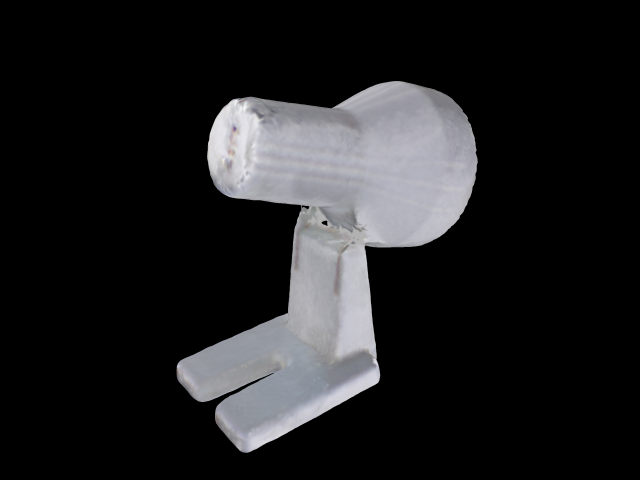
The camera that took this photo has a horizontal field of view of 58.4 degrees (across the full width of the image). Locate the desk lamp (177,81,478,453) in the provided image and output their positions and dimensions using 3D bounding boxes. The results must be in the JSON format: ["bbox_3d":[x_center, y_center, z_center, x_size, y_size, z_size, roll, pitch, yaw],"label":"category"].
[{"bbox_3d":[0.004,0.001,0.400,0.204,0.214,0.117,-20,31,-36],"label":"desk lamp"}]
